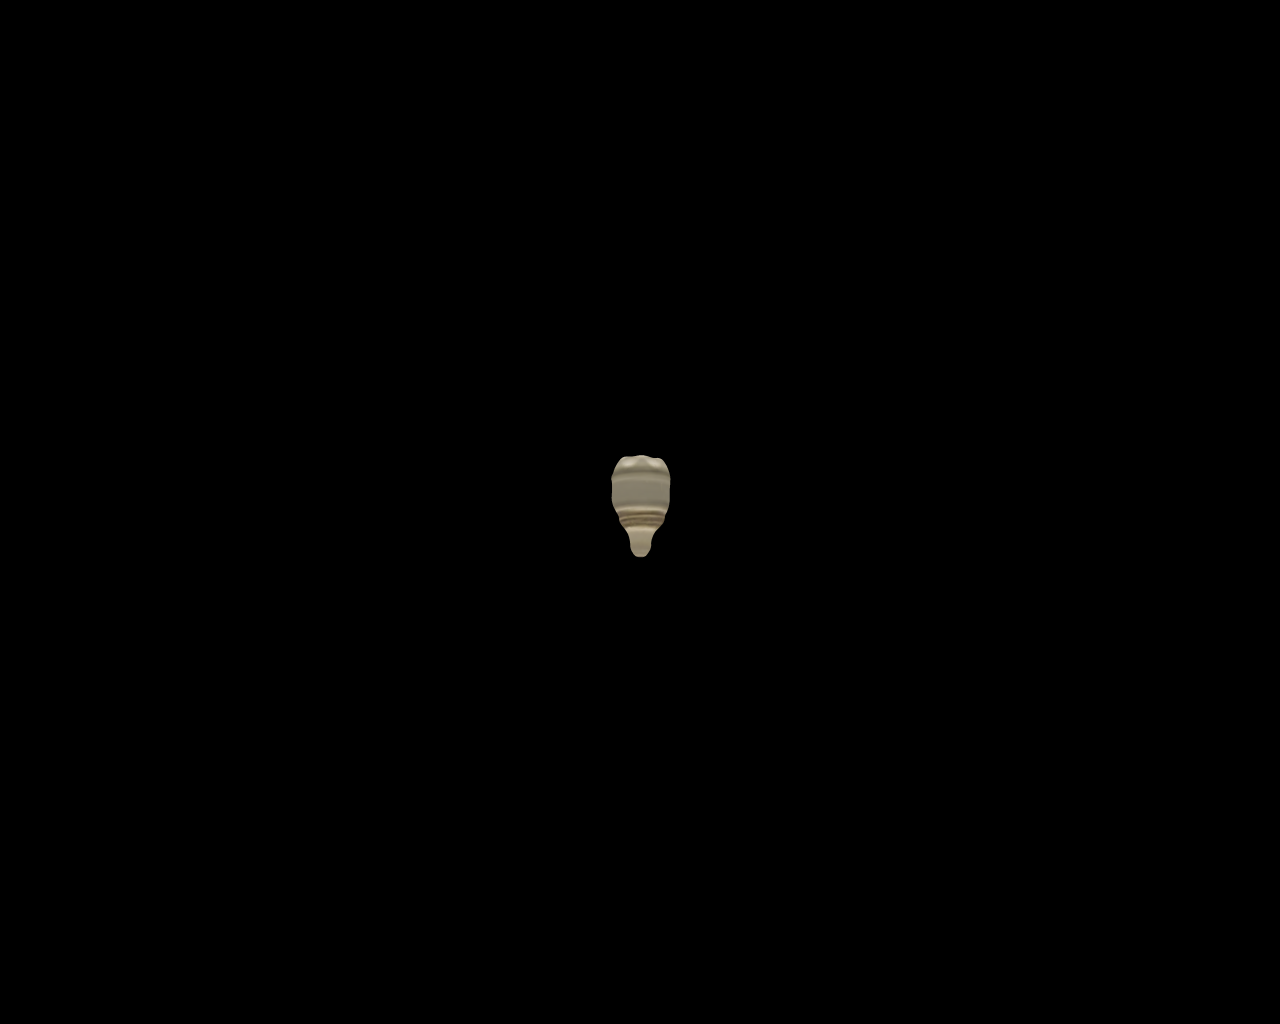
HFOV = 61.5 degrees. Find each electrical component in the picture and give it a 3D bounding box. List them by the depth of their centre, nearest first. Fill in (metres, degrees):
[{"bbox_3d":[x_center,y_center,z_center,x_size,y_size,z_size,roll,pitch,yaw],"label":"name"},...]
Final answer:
[{"bbox_3d":[0.001,-0.003,0.650,0.035,0.061,0.035,0,-9,0],"label":"electrical component"}]
